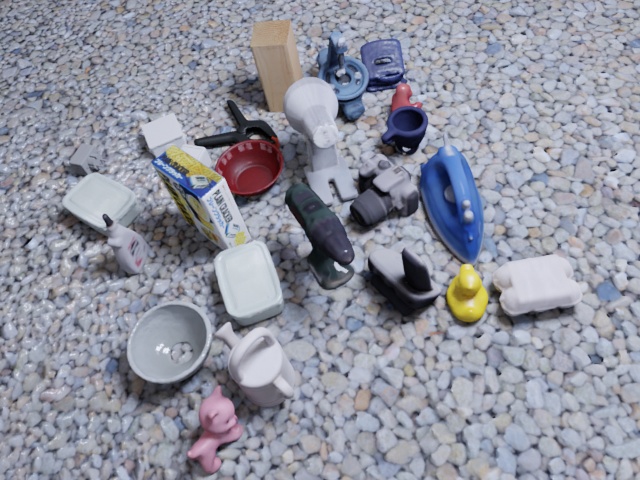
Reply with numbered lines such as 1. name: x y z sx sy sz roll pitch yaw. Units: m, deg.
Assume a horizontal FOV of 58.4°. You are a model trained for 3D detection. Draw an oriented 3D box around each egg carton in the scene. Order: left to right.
1. egg carton: 0.404 0.086 1.072 0.150 0.069 0.107 -11 57 2

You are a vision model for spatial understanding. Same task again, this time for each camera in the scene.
1. camera: 0.121 -0.103 1.221 0.137 0.101 0.142 -36 59 -14

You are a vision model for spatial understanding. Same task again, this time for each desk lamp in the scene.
1. desk lamp: 0.004 -0.216 1.245 0.118 0.214 0.203 -18 56 -3

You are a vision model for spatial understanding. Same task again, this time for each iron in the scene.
1. iron: 0.279 -0.087 1.160 0.118 0.142 0.258 -12 56 2

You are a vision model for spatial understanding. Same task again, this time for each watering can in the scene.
1. watering can: -0.116 0.212 1.001 0.172 0.194 0.101 14 61 17

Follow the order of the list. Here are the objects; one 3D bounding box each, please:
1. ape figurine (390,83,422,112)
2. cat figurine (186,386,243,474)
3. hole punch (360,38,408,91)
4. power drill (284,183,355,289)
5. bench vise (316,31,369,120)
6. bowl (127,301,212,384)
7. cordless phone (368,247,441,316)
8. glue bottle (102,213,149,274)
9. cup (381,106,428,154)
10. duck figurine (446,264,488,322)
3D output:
1. ape figurine: 0.200 -0.332 1.360 0.076 0.092 0.077 -32 58 -11
2. cat figurine: -0.186 0.324 0.986 0.067 0.118 0.128 23 64 22
3. hole punch: 0.160 -0.440 1.436 0.108 0.091 0.101 -9 57 3
4. power drill: 0.010 0.004 1.105 0.076 0.209 0.229 -29 58 -9
5. bench vise: 0.029 -0.417 1.366 0.122 0.220 0.206 -39 60 -15
6. bowl: -0.279 0.206 1.103 0.167 0.075 0.167 -4 57 7
7. cordless phone: 0.154 0.046 1.069 0.094 0.185 0.147 -41 60 -17
8. glue bottle: -0.414 -0.001 1.198 0.037 0.173 0.078 3 58 12
9. cup: 0.189 -0.234 1.297 0.118 0.095 0.091 -36 59 -14
10. duck figurine: 0.279 0.095 1.077 0.077 0.086 0.104 -2 57 8
